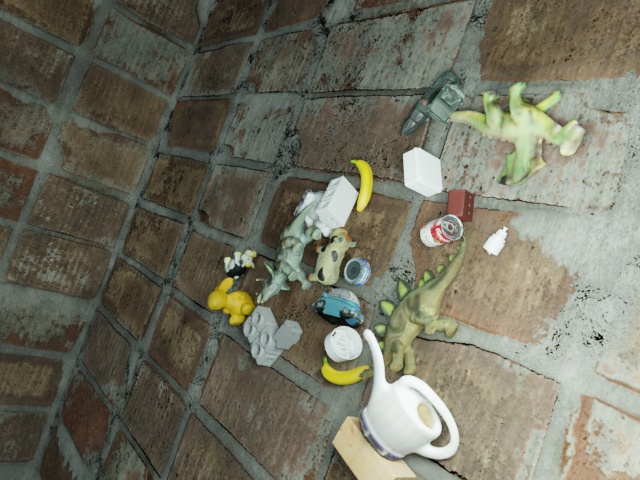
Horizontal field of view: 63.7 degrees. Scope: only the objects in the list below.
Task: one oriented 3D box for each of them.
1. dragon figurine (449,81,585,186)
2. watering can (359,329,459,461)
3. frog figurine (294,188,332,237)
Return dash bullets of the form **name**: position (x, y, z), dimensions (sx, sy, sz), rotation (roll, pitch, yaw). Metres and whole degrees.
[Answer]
- **dragon figurine**: position (0.483, -0.259, 1.317), dimensions (0.408, 0.122, 0.244), rotation (-6, 77, 57)
- **watering can**: position (0.178, 0.398, 1.259), dimensions (0.350, 0.105, 0.220), rotation (48, 122, 12)
- **frog figurine**: position (0.005, -0.089, 1.776), dimensions (0.160, 0.122, 0.137), rotation (38, 97, 13)
